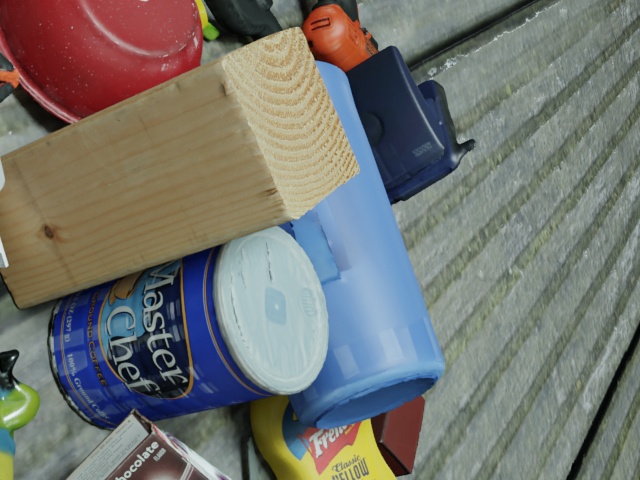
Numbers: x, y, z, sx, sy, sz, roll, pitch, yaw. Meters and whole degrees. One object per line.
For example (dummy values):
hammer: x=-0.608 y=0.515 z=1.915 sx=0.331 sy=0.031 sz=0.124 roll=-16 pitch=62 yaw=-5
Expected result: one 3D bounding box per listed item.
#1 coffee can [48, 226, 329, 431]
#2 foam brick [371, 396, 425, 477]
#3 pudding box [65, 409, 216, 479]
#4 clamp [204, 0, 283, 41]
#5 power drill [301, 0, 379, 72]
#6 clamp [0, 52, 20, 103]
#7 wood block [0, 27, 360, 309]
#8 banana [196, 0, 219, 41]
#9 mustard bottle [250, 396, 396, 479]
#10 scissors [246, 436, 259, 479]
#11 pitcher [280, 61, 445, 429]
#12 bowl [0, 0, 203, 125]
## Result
coffee can: x=-0.080 y=0.056 z=0.655 sx=0.102 sy=0.141 sz=0.103 roll=31 pitch=51 yaw=-47
foam brick: x=0.049 y=0.155 z=0.894 sx=0.051 sy=0.053 sz=0.078 roll=50 pitch=38 yaw=-31
pudding box: x=-0.110 y=0.166 z=0.601 sx=0.113 sy=0.039 sz=0.090 roll=-48 pitch=124 yaw=-11
clamp: x=-0.059 y=-0.211 z=0.903 sx=0.171 sy=0.039 sz=0.120 roll=37 pitch=38 yaw=-60
power drill: x=0.029 y=-0.224 z=1.025 sx=0.184 sy=0.057 sz=0.187 roll=38 pitch=41 yaw=-63
clamp: x=-0.245 y=-0.082 z=0.562 sx=0.209 sy=0.036 sz=0.164 roll=8 pitch=79 yaw=-60
wood block: x=-0.095 y=-0.038 z=0.613 sx=0.090 sy=0.206 sz=0.091 roll=-39 pitch=109 yaw=-56
banana: x=-0.114 y=-0.126 z=0.786 sx=0.069 sy=0.037 sz=0.197 roll=51 pitch=38 yaw=-31
mustard bottle: x=-0.002 y=0.146 z=0.808 sx=0.096 sy=0.058 sz=0.191 roll=-22 pitch=93 yaw=-35
scissors: x=-0.048 y=0.244 z=0.735 sx=0.096 sy=0.016 sz=0.202 roll=-11 pitch=85 yaw=-58
pitcher: x=-0.005 y=0.001 z=0.749 sx=0.148 sy=0.145 sz=0.243 roll=-2 pitch=62 yaw=-43
bowl: x=-0.135 y=-0.150 z=0.708 sx=0.161 sy=0.055 sz=0.162 roll=19 pitch=58 yaw=-34
